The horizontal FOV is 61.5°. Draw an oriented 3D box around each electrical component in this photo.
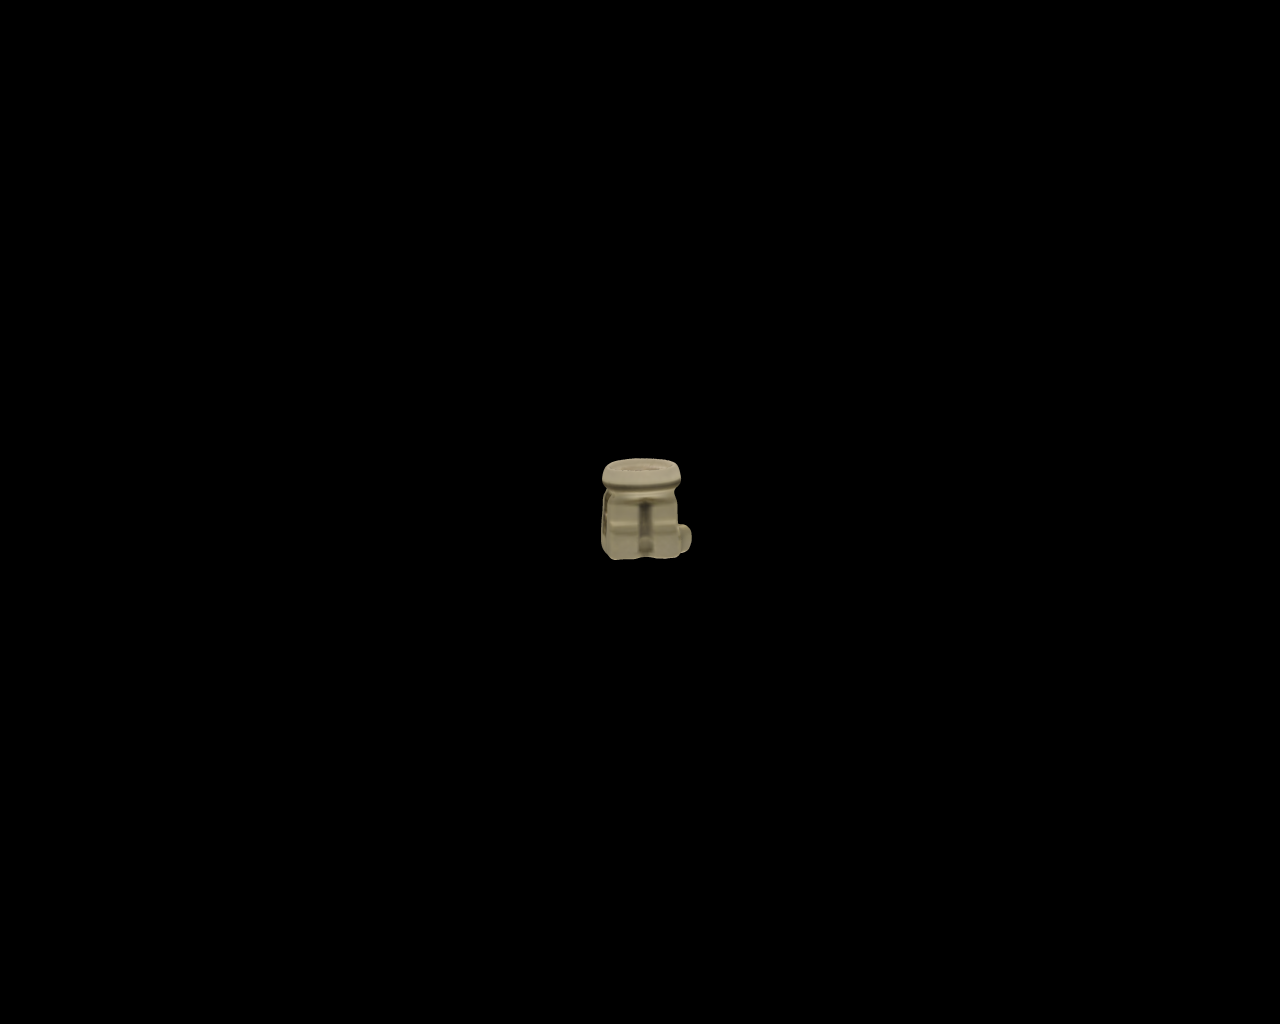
[{"bbox_3d":[0.001,-0.003,0.650,0.066,0.055,0.048,-2,12,-11],"label":"electrical component"}]
